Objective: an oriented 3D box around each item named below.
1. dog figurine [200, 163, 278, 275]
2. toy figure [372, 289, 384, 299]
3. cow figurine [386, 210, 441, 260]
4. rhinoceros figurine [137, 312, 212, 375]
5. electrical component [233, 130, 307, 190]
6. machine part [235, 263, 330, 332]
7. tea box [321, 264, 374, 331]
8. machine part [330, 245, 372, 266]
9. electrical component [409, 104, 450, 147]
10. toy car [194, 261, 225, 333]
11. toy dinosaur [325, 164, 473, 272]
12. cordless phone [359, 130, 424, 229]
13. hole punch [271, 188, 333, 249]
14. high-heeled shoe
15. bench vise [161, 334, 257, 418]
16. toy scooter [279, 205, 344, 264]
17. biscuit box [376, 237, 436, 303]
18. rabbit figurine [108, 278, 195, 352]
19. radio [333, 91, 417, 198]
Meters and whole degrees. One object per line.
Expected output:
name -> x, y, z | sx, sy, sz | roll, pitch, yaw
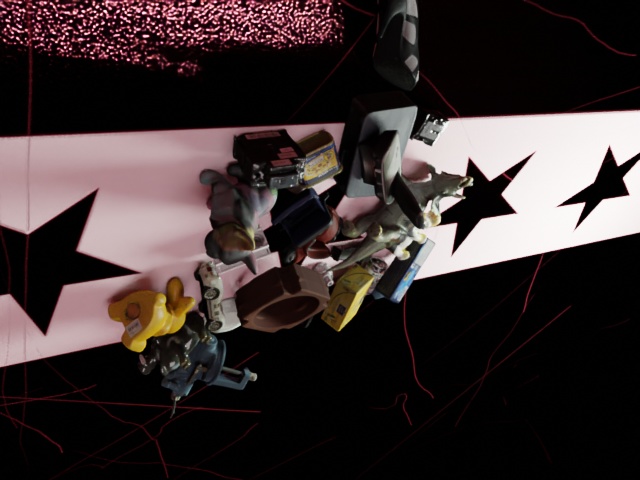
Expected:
dog figurine -> -0.141, -0.041, 1.038 | 0.191, 0.219, 0.108 | -16, 142, -19
toy figure -> 0.215, 0.116, 1.574 | 0.154, 0.064, 0.057 | -32, 96, 0
cow figurine -> 0.238, -0.029, 1.431 | 0.167, 0.068, 0.098 | -46, 134, 14
rhinoceros figurine -> -0.353, 0.256, 1.296 | 0.190, 0.112, 0.073 | -43, 171, -8
electrical component -> -0.093, -0.150, 1.023 | 0.115, 0.134, 0.058 | -11, 136, -22
machine part -> -0.094, 0.145, 1.337 | 0.201, 0.087, 0.201 | -31, 150, 23
tea box -> 0.074, 0.159, 1.476 | 0.098, 0.068, 0.169 | -38, 157, -42
machine part -> 0.089, 0.035, 1.417 | 0.139, 0.039, 0.084 | 1, 137, -37
electrical component -> 0.252, -0.254, 1.217 | 0.119, 0.048, 0.074 | 11, 125, -39
toy car -> -0.255, 0.138, 1.259 | 0.056, 0.074, 0.201 | -16, 137, -21
toy dinosaur -> 0.189, -0.054, 1.334 | 0.192, 0.131, 0.405 | 20, 123, -44
cordless phone -> 0.156, -0.116, 1.072 | 0.089, 0.184, 0.146 | -21, 139, -8
hole punch -> -0.047, -0.062, 1.167 | 0.142, 0.116, 0.092 | -39, 123, 10
high-heeled shoe -> 0.157, -0.394, 1.014 | 0.145, 0.086, 0.248 | -69, 158, -5
bench vise -> -0.287, 0.352, 1.414 | 0.240, 0.129, 0.223 | 22, 99, -26
toy scooter -> -0.003, -0.004, 1.285 | 0.135, 0.075, 0.184 | 16, 124, -43
biscuit box -> 0.237, 0.074, 1.496 | 0.059, 0.063, 0.202 | 27, 97, -49
rabbit figurine -> -0.361, 0.160, 1.208 | 0.162, 0.122, 0.173 | -45, 155, 1
radio -> 0.114, -0.200, 1.161 | 0.131, 0.073, 0.229 | -10, 134, -25
